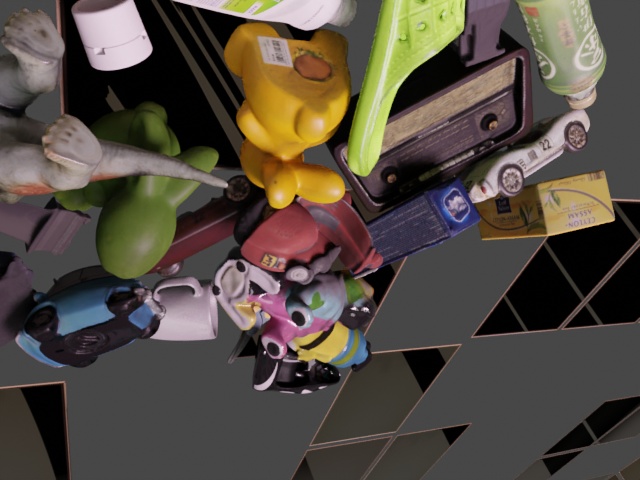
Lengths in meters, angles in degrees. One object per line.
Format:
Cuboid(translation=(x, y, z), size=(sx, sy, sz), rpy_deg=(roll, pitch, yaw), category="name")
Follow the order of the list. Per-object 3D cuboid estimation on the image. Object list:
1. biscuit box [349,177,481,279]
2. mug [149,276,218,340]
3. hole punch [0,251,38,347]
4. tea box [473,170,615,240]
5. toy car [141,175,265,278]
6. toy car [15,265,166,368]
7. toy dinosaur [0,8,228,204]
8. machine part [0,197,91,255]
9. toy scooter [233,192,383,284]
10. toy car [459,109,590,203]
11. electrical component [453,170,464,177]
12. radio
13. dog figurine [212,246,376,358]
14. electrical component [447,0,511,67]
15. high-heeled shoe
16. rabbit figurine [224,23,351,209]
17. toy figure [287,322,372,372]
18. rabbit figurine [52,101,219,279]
Cuboid(translation=(0.102, -0.011, 0.675), size=(0.059, 0.062, 0.203), rpy_deg=(-27, 179, -34), category="biscuit box")
Cuboid(translation=(-0.197, 0.092, 0.722), size=(0.107, 0.081, 0.109), rpy_deg=(-7, 143, -4), category="mug")
Cuboid(translation=(-0.399, 0.068, 0.621), size=(0.116, 0.092, 0.142), rpy_deg=(-29, 146, -40), category="hole punch")
Cuboid(translation=(0.292, -0.042, 0.724), size=(0.098, 0.068, 0.169), rpy_deg=(-12, -179, -9), category="tea box")
Cuboid(translation=(-0.145, -0.016, 0.650), size=(0.202, 0.053, 0.089), rpy_deg=(-26, 159, 7), category="toy car")
Cuboid(translation=(-0.279, 0.081, 0.656), size=(0.162, 0.103, 0.109), rpy_deg=(-23, 145, -3), category="toy car")
Cuboid(translation=(-0.284, -0.095, 0.387), size=(0.404, 0.131, 0.192), rpy_deg=(34, 145, -30), category="toy dinosaur")
Cuboid(translation=(-0.328, -0.026, 0.574), size=(0.084, 0.039, 0.138), rpy_deg=(-38, 138, 25), category="machine part")
Cuboid(translation=(-0.001, -0.002, 0.612), size=(0.184, 0.135, 0.075), rpy_deg=(-31, 162, -46), category="toy scooter")
Cuboid(translation=(0.253, -0.103, 0.671), size=(0.202, 0.073, 0.056), rpy_deg=(-31, 98, -18), category="toy car")
Cuboid(translation=(0.203, -0.085, 0.733), size=(0.102, 0.045, 0.078), rpy_deg=(-34, 109, 10), category="electrical component")
Cuboid(translation=(0.125, -0.133, 0.622), size=(0.230, 0.073, 0.131), rpy_deg=(-26, 138, 6), category="radio")
Cuboid(translation=(-0.018, 0.063, 0.759), size=(0.219, 0.192, 0.108), rpy_deg=(-25, 152, -55), category="dog figurine")
Cuboid(translation=(0.148, -0.240, 0.519), size=(0.048, 0.075, 0.119), rpy_deg=(-20, 143, -3), category="electrical component")
Cuboid(translation=(-0.032, 0.211, 0.884), size=(0.145, 0.086, 0.248), rpy_deg=(5, 161, 0), category="high-heeled shoe")
Cuboid(translation=(-0.030, -0.107, 0.548), size=(0.122, 0.162, 0.173), rpy_deg=(-10, 157, -30), category="rabbit figurine")
Cuboid(translation=(0.016, 0.155, 0.880), size=(0.180, 0.082, 0.089), rpy_deg=(30, 99, -33), category="toy figure")
Cuboid(translation=(-0.168, -0.044, 0.520), size=(0.159, 0.170, 0.121), rpy_deg=(-42, 135, 23), category="rabbit figurine")
